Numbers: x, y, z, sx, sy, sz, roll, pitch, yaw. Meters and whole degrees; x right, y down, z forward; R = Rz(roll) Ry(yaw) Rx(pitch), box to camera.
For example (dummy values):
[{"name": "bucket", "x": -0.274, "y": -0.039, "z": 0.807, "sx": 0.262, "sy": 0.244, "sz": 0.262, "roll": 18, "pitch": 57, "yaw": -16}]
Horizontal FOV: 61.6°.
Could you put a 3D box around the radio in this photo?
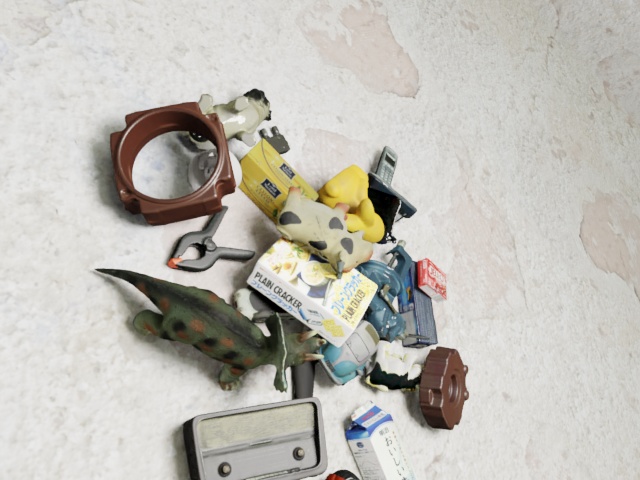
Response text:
[{"name": "radio", "x": -0.105, "y": 0.346, "z": 0.902, "sx": 0.229, "sy": 0.073, "sz": 0.131, "roll": -1, "pitch": 71, "yaw": -26}]

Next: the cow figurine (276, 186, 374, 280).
[{"name": "cow figurine", "x": 0.009, "y": -0.009, "z": 1.021, "sx": 0.195, "sy": 0.085, "sz": 0.127, "roll": 22, "pitch": 73, "yaw": 6}]

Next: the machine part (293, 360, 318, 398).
[{"name": "machine part", "x": -0.029, "y": 0.259, "z": 1.046, "sx": 0.084, "sy": 0.039, "sz": 0.139, "roll": 17, "pitch": 58, "yaw": -39}]

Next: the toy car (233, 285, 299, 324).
[{"name": "toy car", "x": -0.075, "y": 0.124, "z": 1.062, "sx": 0.201, "sy": 0.056, "sz": 0.073, "roll": 2, "pitch": 61, "yaw": -37}]

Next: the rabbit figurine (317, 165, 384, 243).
[{"name": "rabbit figurine", "x": 0.081, "y": -0.066, "z": 1.153, "sx": 0.173, "sy": 0.122, "sz": 0.162, "roll": 55, "pitch": 5, "yaw": -6}]

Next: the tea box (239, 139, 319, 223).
[{"name": "tea box", "x": -0.099, "y": -0.115, "z": 1.127, "sx": 0.169, "sy": 0.098, "sz": 0.068, "roll": 45, "pitch": 49, "yaw": -9}]

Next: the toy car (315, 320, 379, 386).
[{"name": "toy car", "x": 0.069, "y": 0.212, "z": 1.077, "sx": 0.109, "sy": 0.103, "sz": 0.161, "roll": 60, "pitch": 32, "yaw": 2}]

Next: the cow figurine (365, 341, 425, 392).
[{"name": "cow figurine", "x": 0.170, "y": 0.288, "z": 1.156, "sx": 0.167, "sy": 0.068, "sz": 0.098, "roll": 28, "pitch": 56, "yaw": -23}]

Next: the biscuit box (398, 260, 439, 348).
[{"name": "biscuit box", "x": 0.225, "y": 0.150, "z": 1.267, "sx": 0.063, "sy": 0.059, "sz": 0.202, "roll": 13, "pitch": 62, "yaw": -32}]

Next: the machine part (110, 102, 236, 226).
[{"name": "machine part", "x": -0.262, "y": -0.138, "z": 0.966, "sx": 0.201, "sy": 0.087, "sz": 0.201, "roll": -12, "pitch": 76, "yaw": -6}]

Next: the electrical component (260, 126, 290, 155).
[{"name": "electrical component", "x": -0.099, "y": -0.214, "z": 1.222, "sx": 0.063, "sy": 0.021, "sz": 0.094, "roll": -23, "pitch": 83, "yaw": -41}]

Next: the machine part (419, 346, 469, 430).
[{"name": "machine part", "x": 0.276, "y": 0.325, "z": 1.183, "sx": 0.179, "sy": 0.056, "sz": 0.179, "roll": 4, "pitch": 85, "yaw": -56}]

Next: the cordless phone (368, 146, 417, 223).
[{"name": "cordless phone", "x": 0.187, "y": -0.145, "z": 1.365, "sx": 0.146, "sy": 0.089, "sz": 0.184, "roll": 36, "pitch": 48, "yaw": -17}]

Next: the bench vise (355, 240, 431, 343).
[{"name": "bench vise", "x": 0.156, "y": 0.105, "z": 1.202, "sx": 0.223, "sy": 0.129, "sz": 0.240, "roll": 43, "pitch": 55, "yaw": -16}]

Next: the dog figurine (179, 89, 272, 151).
[{"name": "dog figurine", "x": -0.196, "y": -0.259, "z": 1.144, "sx": 0.172, "sy": 0.121, "sz": 0.191, "roll": 3, "pitch": 22, "yaw": 1}]

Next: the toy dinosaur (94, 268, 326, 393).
[{"name": "toy dinosaur", "x": -0.175, "y": 0.141, "z": 0.890, "sx": 0.404, "sy": 0.192, "sz": 0.131, "roll": 33, "pitch": 52, "yaw": -22}]

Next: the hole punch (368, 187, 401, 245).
[{"name": "hole punch", "x": 0.123, "y": -0.053, "z": 1.259, "sx": 0.142, "sy": 0.092, "sz": 0.115, "roll": 21, "pitch": 83, "yaw": 4}]

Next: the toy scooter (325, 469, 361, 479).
[{"name": "toy scooter", "x": 0.048, "y": 0.516, "z": 0.958, "sx": 0.135, "sy": 0.075, "sz": 0.183, "roll": -37, "pitch": 97, "yaw": -42}]
